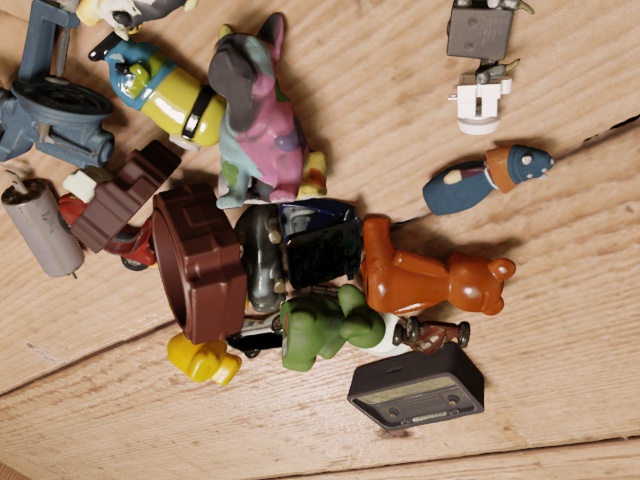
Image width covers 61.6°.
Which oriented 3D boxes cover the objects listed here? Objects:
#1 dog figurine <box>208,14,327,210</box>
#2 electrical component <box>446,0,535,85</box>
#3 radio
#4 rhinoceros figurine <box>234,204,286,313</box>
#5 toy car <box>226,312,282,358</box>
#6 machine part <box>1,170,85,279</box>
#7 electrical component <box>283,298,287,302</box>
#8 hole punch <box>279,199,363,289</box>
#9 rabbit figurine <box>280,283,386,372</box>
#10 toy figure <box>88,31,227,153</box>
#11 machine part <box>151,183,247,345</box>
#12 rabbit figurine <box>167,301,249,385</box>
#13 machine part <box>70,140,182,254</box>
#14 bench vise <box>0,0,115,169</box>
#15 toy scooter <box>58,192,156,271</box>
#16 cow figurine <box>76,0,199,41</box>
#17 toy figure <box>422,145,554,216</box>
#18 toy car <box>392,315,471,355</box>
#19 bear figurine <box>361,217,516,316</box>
[{"bbox_3d":[-0.064,-0.151,0.653,0.109,0.191,0.219,-1,98,24],"label":"dog figurine"},{"bbox_3d":[0.168,-0.211,0.542,0.078,0.045,0.102,11,135,7],"label":"electrical component"},{"bbox_3d":[0.176,0.273,0.979,0.230,0.073,0.131,-26,119,37],"label":"radio"},{"bbox_3d":[-0.092,0.035,0.828,0.073,0.112,0.190,-6,120,-5],"label":"rhinoceros figurine"},{"bbox_3d":[-0.096,0.174,0.999,0.202,0.056,0.073,-15,132,33],"label":"toy car"},{"bbox_3d":[-0.479,-0.019,0.938,0.079,0.079,0.242,7,133,14],"label":"machine part"},{"bbox_3d":[-0.093,0.071,0.922,0.063,0.021,0.093,-1,131,21],"label":"electrical component"},{"bbox_3d":[-0.002,-0.002,0.787,0.116,0.092,0.142,-13,131,-11],"label":"hole punch"},{"bbox_3d":[0.029,0.130,0.864,0.170,0.121,0.159,2,148,-13],"label":"rabbit figurine"},{"bbox_3d":[-0.194,-0.186,0.674,0.180,0.082,0.089,43,132,-18],"label":"toy figure"},{"bbox_3d":[-0.184,0.035,0.793,0.087,0.201,0.201,-16,142,-24],"label":"machine part"},{"bbox_3d":[-0.191,0.151,0.960,0.163,0.173,0.121,30,-178,40],"label":"rabbit figurine"},{"bbox_3d":[-0.272,-0.063,0.752,0.056,0.179,0.179,42,132,-16],"label":"machine part"},{"bbox_3d":[-0.364,-0.207,0.697,0.224,0.129,0.240,27,115,7],"label":"bench vise"},{"bbox_3d":[-0.328,-0.027,0.878,0.135,0.075,0.183,-28,122,38],"label":"toy scooter"},{"bbox_3d":[-0.197,-0.278,0.600,0.167,0.068,0.098,-25,125,37],"label":"cow figurine"},{"bbox_3d":[0.200,-0.077,0.650,0.154,0.064,0.058,-23,83,30],"label":"toy figure"},{"bbox_3d":[0.166,0.149,0.823,0.089,0.053,0.202,9,168,0],"label":"toy car"},{"bbox_3d":[0.160,0.042,0.758,0.196,0.132,0.120,-6,134,1],"label":"bear figurine"}]
